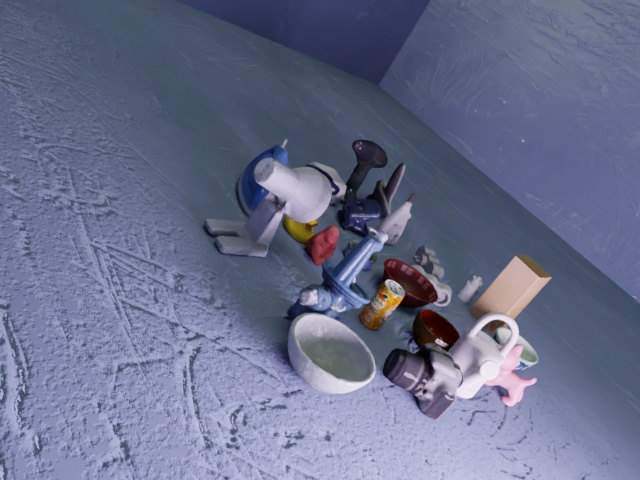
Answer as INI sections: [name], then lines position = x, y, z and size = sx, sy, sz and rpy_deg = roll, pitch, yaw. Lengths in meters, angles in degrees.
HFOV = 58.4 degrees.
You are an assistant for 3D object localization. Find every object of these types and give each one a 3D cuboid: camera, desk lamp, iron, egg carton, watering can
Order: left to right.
[iron]
position = -0.128, -0.163, 1.437
size = 0.119, 0.141, 0.258
rpy_deg = 28, 25, -12
[desk lamp]
position = -0.101, -0.071, 1.210
size = 0.204, 0.213, 0.117
rpy_deg = 5, 36, -47
[egg carton]
position = 0.014, -0.172, 1.717
size = 0.108, 0.069, 0.150
rpy_deg = 14, 30, -36
[camera]
position = 0.198, 0.250, 1.113
size = 0.137, 0.100, 0.143
rpy_deg = 29, 24, -9
[watering can]
position = 0.338, 0.236, 1.196
size = 0.101, 0.194, 0.172
rpy_deg = 22, 26, -23

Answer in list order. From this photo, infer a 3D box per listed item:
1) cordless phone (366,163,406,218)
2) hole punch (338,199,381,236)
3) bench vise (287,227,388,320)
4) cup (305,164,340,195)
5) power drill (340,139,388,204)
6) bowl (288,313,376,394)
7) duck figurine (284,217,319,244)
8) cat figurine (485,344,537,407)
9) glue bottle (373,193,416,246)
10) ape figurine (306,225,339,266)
[cordless phone]
position = 0.229, -0.173, 1.842
size = 0.094, 0.185, 0.147
rpy_deg = 30, 24, -7
[hole punch]
position = 0.112, -0.077, 1.634
size = 0.101, 0.091, 0.108
rpy_deg = 24, 25, -19
[bench vise]
position = 0.049, 0.082, 1.099
size = 0.121, 0.219, 0.208
rpy_deg = 35, 24, 5
[cup]
position = -0.011, -0.142, 1.598
size = 0.118, 0.095, 0.092
rpy_deg = 33, 24, 0
[power drill]
position = 0.118, -0.212, 1.749
size = 0.075, 0.208, 0.230
rpy_deg = 42, 25, 19
[bowl]
position = 0.008, 0.208, 0.990
size = 0.168, 0.074, 0.167
rpy_deg = 27, 25, -13
[duck figurine]
position = -0.037, -0.053, 1.412
size = 0.078, 0.086, 0.104
rpy_deg = 14, 30, -37
[cat figurine]
position = 0.427, 0.291, 1.296
size = 0.127, 0.117, 0.067
rpy_deg = 43, 26, 22
[glue bottle]
position = 0.225, -0.063, 1.645
size = 0.078, 0.173, 0.037
rpy_deg = 14, 30, -36
[ape figurine]
position = 0.012, 0.005, 1.356
size = 0.078, 0.092, 0.076
rpy_deg = 12, 31, -39
